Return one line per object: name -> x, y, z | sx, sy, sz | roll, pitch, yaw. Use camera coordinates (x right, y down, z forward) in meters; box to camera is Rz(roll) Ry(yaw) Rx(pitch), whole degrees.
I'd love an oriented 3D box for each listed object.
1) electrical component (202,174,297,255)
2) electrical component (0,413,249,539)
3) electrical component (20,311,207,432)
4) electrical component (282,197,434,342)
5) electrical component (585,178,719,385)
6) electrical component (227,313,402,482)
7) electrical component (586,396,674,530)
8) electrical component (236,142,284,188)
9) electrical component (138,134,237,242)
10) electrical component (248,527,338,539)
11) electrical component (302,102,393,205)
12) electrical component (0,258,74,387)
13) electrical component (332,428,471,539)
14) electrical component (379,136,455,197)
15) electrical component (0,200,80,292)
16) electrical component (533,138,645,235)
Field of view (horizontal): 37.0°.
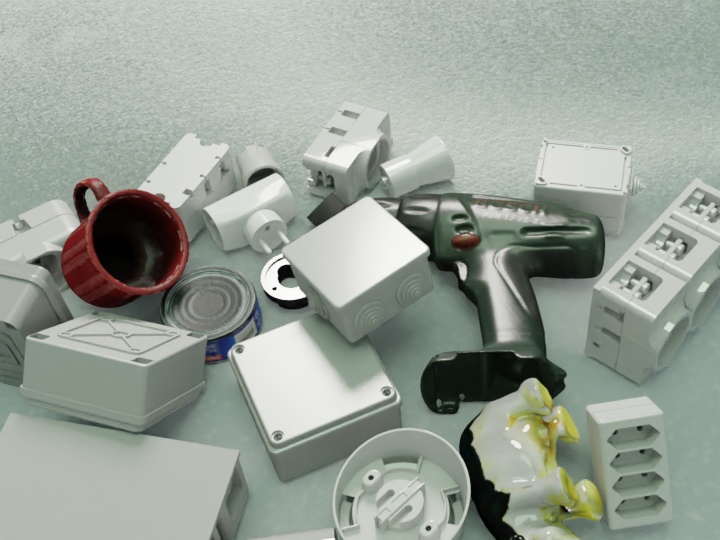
electrical component -> -0.093, -0.043, 0.986 | 0.077, 0.044, 0.079 | -28, 52, -17
electrical component -> -0.188, 0.180, 0.796 | 0.186, 0.060, 0.105 | 7, 51, 12
electrical component -> -0.192, 0.077, 0.853 | 0.109, 0.056, 0.109 | 11, 12, 16
electrical component -> 0.000, 0.000, 0.856 | 0.100, 0.048, 0.100 | -33, 47, -15
electrical component -> 0.254, 0.011, 0.872 | 0.062, 0.089, 0.150 | 32, 60, 29
electrical component -> -0.035, 0.095, 0.854 | 0.109, 0.056, 0.108 | -21, 51, -11
electrical component -> 0.193, 0.135, 0.791 | 0.047, 0.083, 0.075 | -9, 11, -1
electrical component -> -0.098, -0.097, 1.037 | 0.040, 0.040, 0.046 | -18, 44, -9
electrical component -> -0.161, -0.075, 1.013 | 0.050, 0.055, 0.089 | 19, 54, 21
electrical component -> -0.055, 0.211, 0.766 | 0.081, 0.043, 0.043 | -8, 49, 1
electrical component -> -0.007, -0.111, 1.031 | 0.056, 0.050, 0.089 | 19, 54, 21
electrical component -> -0.285, 0.045, 0.887 | 0.078, 0.113, 0.057 | 11, 55, 15
electrical component -> 0.030, 0.172, 0.776 | 0.099, 0.064, 0.099 | -3, 49, 4
electrical component -> 0.052, -0.095, 1.018 | 0.065, 0.044, 0.044 | -24, 51, -8
electrical component -> -0.295, -0.013, 0.976 | 0.095, 0.053, 0.059 | -28, 52, -17
electrical component -> 0.206, -0.072, 0.967 | 0.096, 0.061, 0.061 | 7, 51, 12
